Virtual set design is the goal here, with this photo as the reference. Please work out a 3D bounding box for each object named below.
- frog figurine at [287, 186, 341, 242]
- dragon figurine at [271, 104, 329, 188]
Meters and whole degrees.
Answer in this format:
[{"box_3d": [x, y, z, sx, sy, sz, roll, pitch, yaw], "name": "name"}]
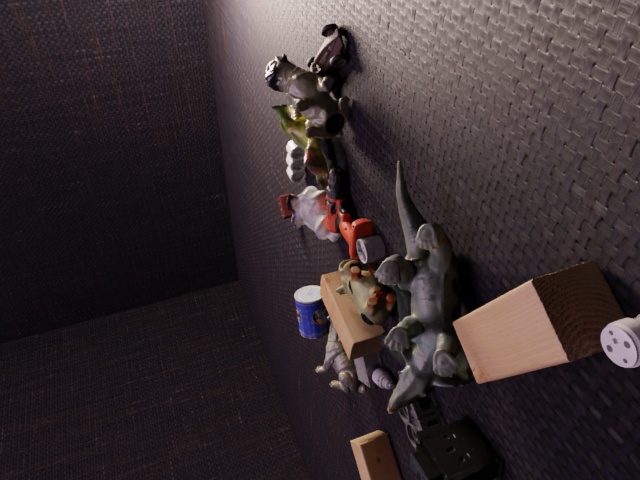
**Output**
[{"box_3d": [0.004, -0.070, 1.387, 0.160, 0.124, 0.135, 19, 120, 28], "name": "frog figurine"}, {"box_3d": [-0.033, -0.246, 1.338, 0.414, 0.122, 0.240, -100, -7, -77], "name": "dragon figurine"}]
